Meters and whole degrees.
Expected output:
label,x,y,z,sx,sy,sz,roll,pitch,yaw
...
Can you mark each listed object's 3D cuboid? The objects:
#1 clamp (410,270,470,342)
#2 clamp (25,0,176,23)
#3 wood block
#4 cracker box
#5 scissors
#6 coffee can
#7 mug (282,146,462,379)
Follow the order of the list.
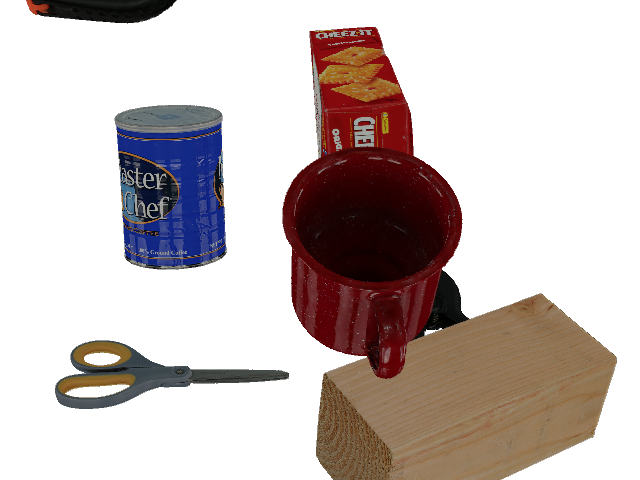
label,x,y,z,sx,sy,sz,roll,pitch,yaw
clamp,0.125,0.079,1.105,0.120,0.171,0.039,2,-43,-12
clamp,-0.093,-0.194,0.706,0.210,0.164,0.036,-33,-16,-10
wood block,0.108,0.126,0.804,0.205,0.090,0.091,-17,40,-28
cracker box,0.034,-0.075,0.909,0.072,0.164,0.213,-5,27,-1
scissors,-0.138,0.112,0.959,0.201,0.016,0.096,-8,32,-18
coffee can,-0.145,-0.054,1.043,0.103,0.140,0.103,0,18,0
mug,0.028,0.020,0.573,0.093,0.117,0.081,-8,-35,-9
